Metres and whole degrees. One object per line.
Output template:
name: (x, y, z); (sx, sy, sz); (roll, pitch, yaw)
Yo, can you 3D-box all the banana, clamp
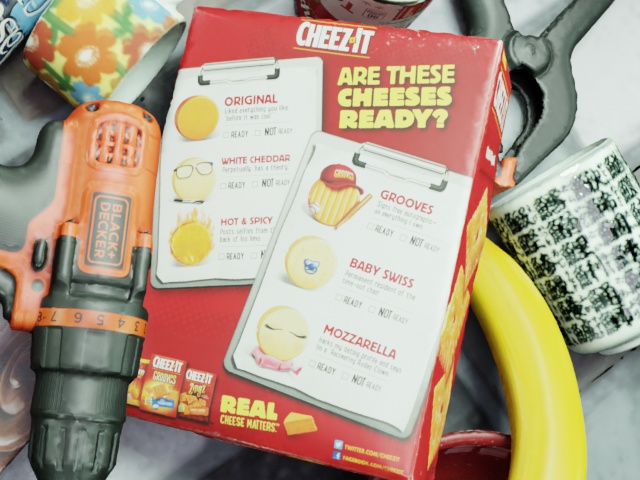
banana: (0.101, 0.083, 0.543); (0.069, 0.037, 0.197); (13, 57, -14)
clamp: (0.124, -0.108, 0.620); (0.120, 0.039, 0.171); (4, 81, -6)

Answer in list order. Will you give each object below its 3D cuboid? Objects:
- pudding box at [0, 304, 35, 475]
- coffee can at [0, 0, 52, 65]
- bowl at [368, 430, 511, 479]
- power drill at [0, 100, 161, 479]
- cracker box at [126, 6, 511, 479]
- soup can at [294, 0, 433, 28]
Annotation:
pudding box: (-0.179, 0.070, 0.542); (0.090, 0.039, 0.113); (41, 78, -3)
coffee can: (-0.181, -0.141, 0.532); (0.103, 0.103, 0.140); (39, 78, -4)
bowl: (0.076, 0.182, 0.569); (0.162, 0.055, 0.162); (1, 84, -10)
power drill: (-0.168, 0.015, 0.473); (0.187, 0.057, 0.184); (10, 76, -20)
cracker box: (-0.004, 0.001, 0.541); (0.164, 0.072, 0.213); (10, 81, 16)
soup can: (0.028, -0.143, 0.572); (0.068, 0.102, 0.068); (1, 84, -11)
